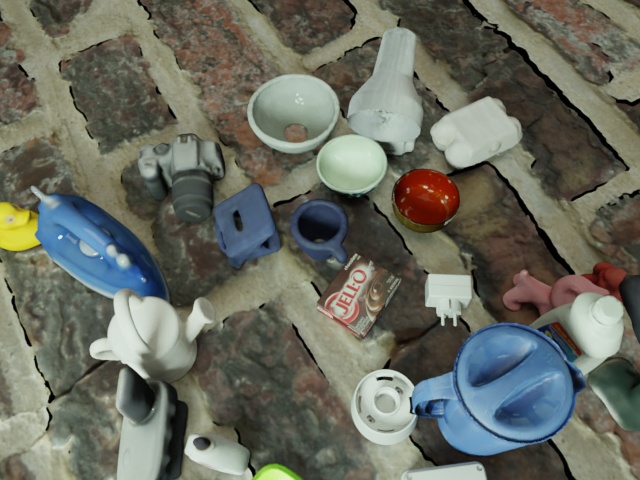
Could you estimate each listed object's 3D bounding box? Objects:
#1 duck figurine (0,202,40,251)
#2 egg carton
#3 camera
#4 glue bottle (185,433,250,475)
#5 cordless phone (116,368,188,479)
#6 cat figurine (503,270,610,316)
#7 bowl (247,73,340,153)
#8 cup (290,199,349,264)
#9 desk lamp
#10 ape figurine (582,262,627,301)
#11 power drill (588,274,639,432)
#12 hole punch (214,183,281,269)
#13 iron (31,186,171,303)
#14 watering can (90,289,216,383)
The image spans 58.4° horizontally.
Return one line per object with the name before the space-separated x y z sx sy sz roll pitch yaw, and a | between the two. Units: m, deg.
duck figurine | -0.523 -0.032 0.963 0.104 0.086 0.077 1 63 3
egg carton | 0.280 -0.190 1.025 0.150 0.069 0.107 -26 65 -11
camera | -0.237 -0.105 0.982 0.143 0.101 0.136 -8 63 -2
glue bottle | -0.140 0.273 0.743 0.078 0.173 0.037 9 63 7
cordless phone | -0.242 0.249 0.752 0.094 0.185 0.147 -5 63 0
cat figurine | 0.353 0.080 0.857 0.127 0.118 0.067 25 66 14
bowl | -0.046 -0.219 1.048 0.167 0.075 0.167 -1 63 2
cup | 0.008 0.003 0.921 0.092 0.095 0.117 -31 66 -13
desk lamp | 0.118 -0.235 0.973 0.118 0.214 0.203 10 64 7
ape figurine | 0.440 0.068 0.874 0.076 0.092 0.078 37 70 19
power drill | 0.440 0.176 0.754 0.076 0.208 0.229 -27 65 -11
hole punch | -0.123 -0.024 0.942 0.101 0.091 0.108 -18 63 -7
iron | -0.348 0.008 0.905 0.257 0.141 0.119 32 68 17
watering can | -0.237 0.127 0.810 0.173 0.194 0.100 -37 67 -16
